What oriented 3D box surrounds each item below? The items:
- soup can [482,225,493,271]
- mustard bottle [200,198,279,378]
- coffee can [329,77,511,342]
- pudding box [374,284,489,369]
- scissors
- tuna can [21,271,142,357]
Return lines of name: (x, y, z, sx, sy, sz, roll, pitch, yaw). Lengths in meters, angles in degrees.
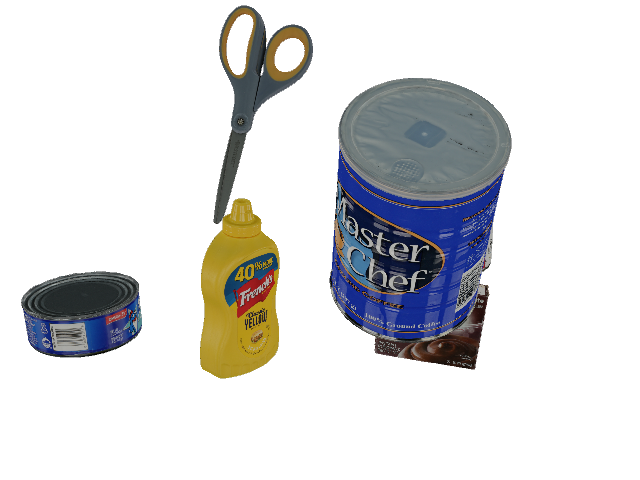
soup can: (0.122, -0.027, 0.957, 0.068, 0.102, 0.068, -1, 24, 0)
mustard bottle: (-0.085, 0.047, 1.144, 0.058, 0.192, 0.096, 23, 31, 39)
coffee can: (0.060, -0.017, 0.681, 0.103, 0.103, 0.140, 0, -42, -2)
pudding box: (0.120, 0.084, 1.155, 0.113, 0.090, 0.039, 8, 23, 4)
scissors: (-0.054, -0.117, 0.987, 0.096, 0.202, 0.016, -1, -2, 6)
tuna can: (-0.176, 0.054, 0.791, 0.086, 0.034, 0.086, -3, 20, 1)
